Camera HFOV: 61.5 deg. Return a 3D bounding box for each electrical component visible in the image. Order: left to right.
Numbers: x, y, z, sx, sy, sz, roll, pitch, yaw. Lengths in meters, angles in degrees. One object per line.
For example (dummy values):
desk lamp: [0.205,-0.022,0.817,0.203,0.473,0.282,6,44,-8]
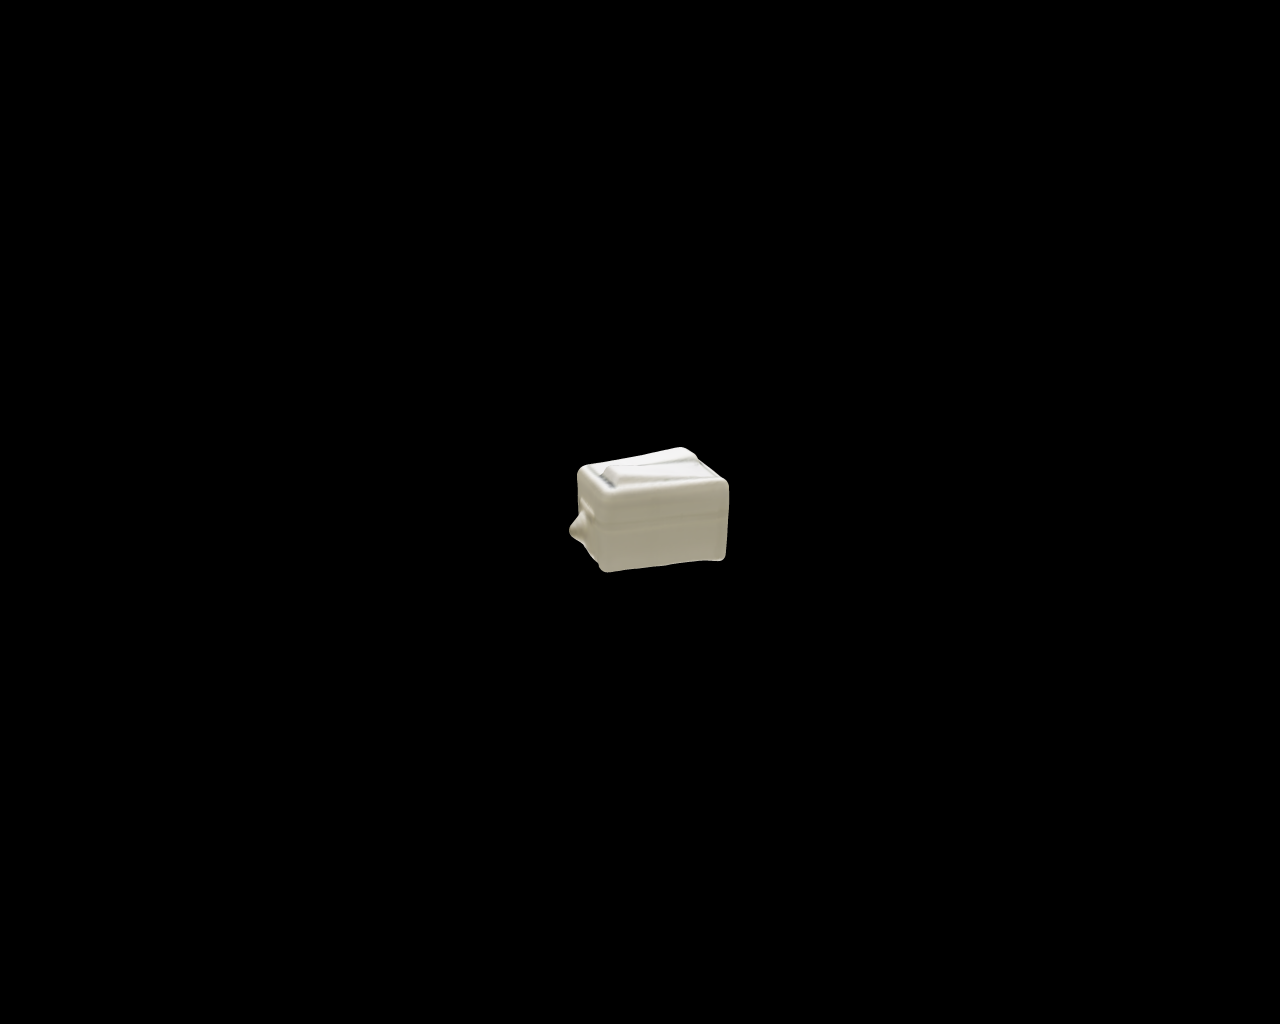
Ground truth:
electrical component: [0.001,-0.003,0.650,0.096,0.061,0.062,-6,20,-16]
